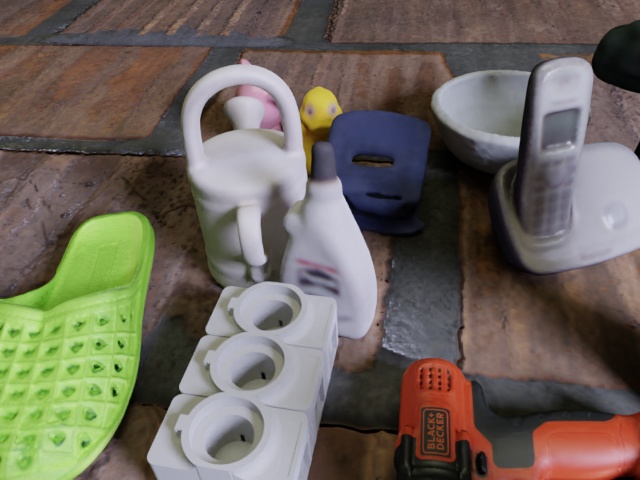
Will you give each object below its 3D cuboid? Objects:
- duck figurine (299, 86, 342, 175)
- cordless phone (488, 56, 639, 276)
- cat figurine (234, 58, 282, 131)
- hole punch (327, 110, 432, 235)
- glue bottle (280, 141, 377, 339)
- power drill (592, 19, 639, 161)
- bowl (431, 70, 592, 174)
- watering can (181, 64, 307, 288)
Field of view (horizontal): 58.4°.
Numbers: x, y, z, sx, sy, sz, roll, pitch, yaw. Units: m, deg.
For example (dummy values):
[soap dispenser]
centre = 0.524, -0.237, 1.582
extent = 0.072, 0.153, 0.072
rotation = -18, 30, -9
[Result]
[duck figurine]
centre = 0.001, -0.133, 0.655
extent = 0.077, 0.086, 0.104
rotation = -5, 41, -2
[cordless phone]
centre = 0.224, -0.067, 0.486
extent = 0.148, 0.185, 0.094
rotation = -15, 42, -13
[cat figurine]
centre = -0.072, -0.161, 0.667
extent = 0.067, 0.118, 0.127
rotation = -11, 41, -9
[hole punch]
centre = 0.056, -0.068, 0.571
extent = 0.108, 0.091, 0.101
rotation = 7, 42, 12
[glue bottle]
centre = 0.004, 0.002, 0.430
extent = 0.078, 0.173, 0.037
rotation = 11, 43, 16
[power drill]
centre = 0.330, -0.087, 0.484
extent = 0.076, 0.209, 0.228
rotation = -26, 45, -24
[bowl]
centre = 0.204, -0.121, 0.635
extent = 0.167, 0.075, 0.167
rotation = -2, 41, 2
[watering can]
centre = -0.064, -0.059, 0.489
extent = 0.101, 0.194, 0.172
rotation = -22, 44, -20
